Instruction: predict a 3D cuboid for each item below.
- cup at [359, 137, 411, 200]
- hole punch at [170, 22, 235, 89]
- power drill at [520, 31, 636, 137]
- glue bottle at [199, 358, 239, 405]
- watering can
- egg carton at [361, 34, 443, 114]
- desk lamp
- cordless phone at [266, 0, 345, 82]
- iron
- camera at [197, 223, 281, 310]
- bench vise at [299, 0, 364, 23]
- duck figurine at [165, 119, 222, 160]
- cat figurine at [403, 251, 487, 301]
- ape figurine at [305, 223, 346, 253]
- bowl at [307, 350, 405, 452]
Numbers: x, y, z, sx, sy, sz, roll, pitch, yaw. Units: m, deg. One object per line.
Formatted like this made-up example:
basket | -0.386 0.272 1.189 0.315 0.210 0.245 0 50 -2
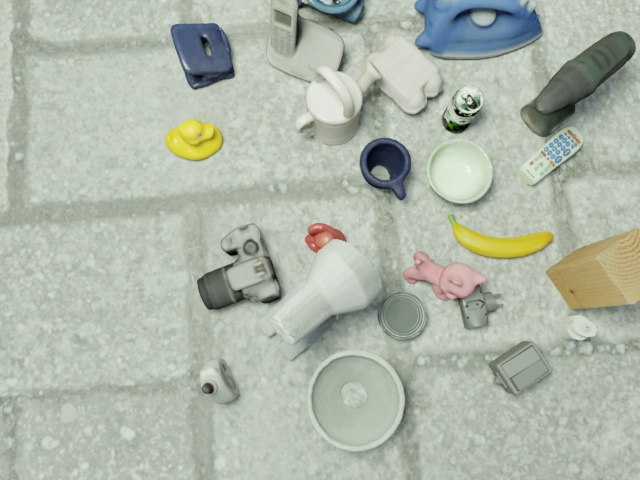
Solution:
cup | 0.121 -0.119 1.046 0.092 0.095 0.118 -26 82 -4
hole punch | -0.220 -0.358 1.082 0.101 0.091 0.108 -19 81 -3
power drill | 0.438 -0.264 1.014 0.230 0.208 0.075 -40 83 -6
glue bottle | -0.173 0.238 0.946 0.037 0.173 0.078 -26 82 -4
watering can | 0.029 -0.253 1.016 0.101 0.194 0.173 32 82 5
egg carton | 0.157 -0.316 1.090 0.150 0.069 0.107 44 83 6
desk lamp | -0.006 0.107 0.948 0.203 0.213 0.118 -42 83 -6
cordless phone | -0.028 -0.371 1.039 0.147 0.185 0.094 20 81 3
iron | 0.311 -0.423 1.072 0.258 0.141 0.119 0 81 0
camera | -0.151 0.057 1.012 0.137 0.101 0.143 -21 82 -4
bench vise | -0.018 -0.480 1.039 0.207 0.220 0.121 1 81 0
duck figurine | -0.238 -0.194 1.059 0.104 0.086 0.077 -5 81 -1
cat figurine | 0.219 0.063 1.006 0.127 0.118 0.067 26 82 4
ape figurine | 0.009 0.004 1.026 0.076 0.092 0.078 -2 81 -1
bowl | 0.060 0.274 0.993 0.167 0.075 0.167 0 81 0
